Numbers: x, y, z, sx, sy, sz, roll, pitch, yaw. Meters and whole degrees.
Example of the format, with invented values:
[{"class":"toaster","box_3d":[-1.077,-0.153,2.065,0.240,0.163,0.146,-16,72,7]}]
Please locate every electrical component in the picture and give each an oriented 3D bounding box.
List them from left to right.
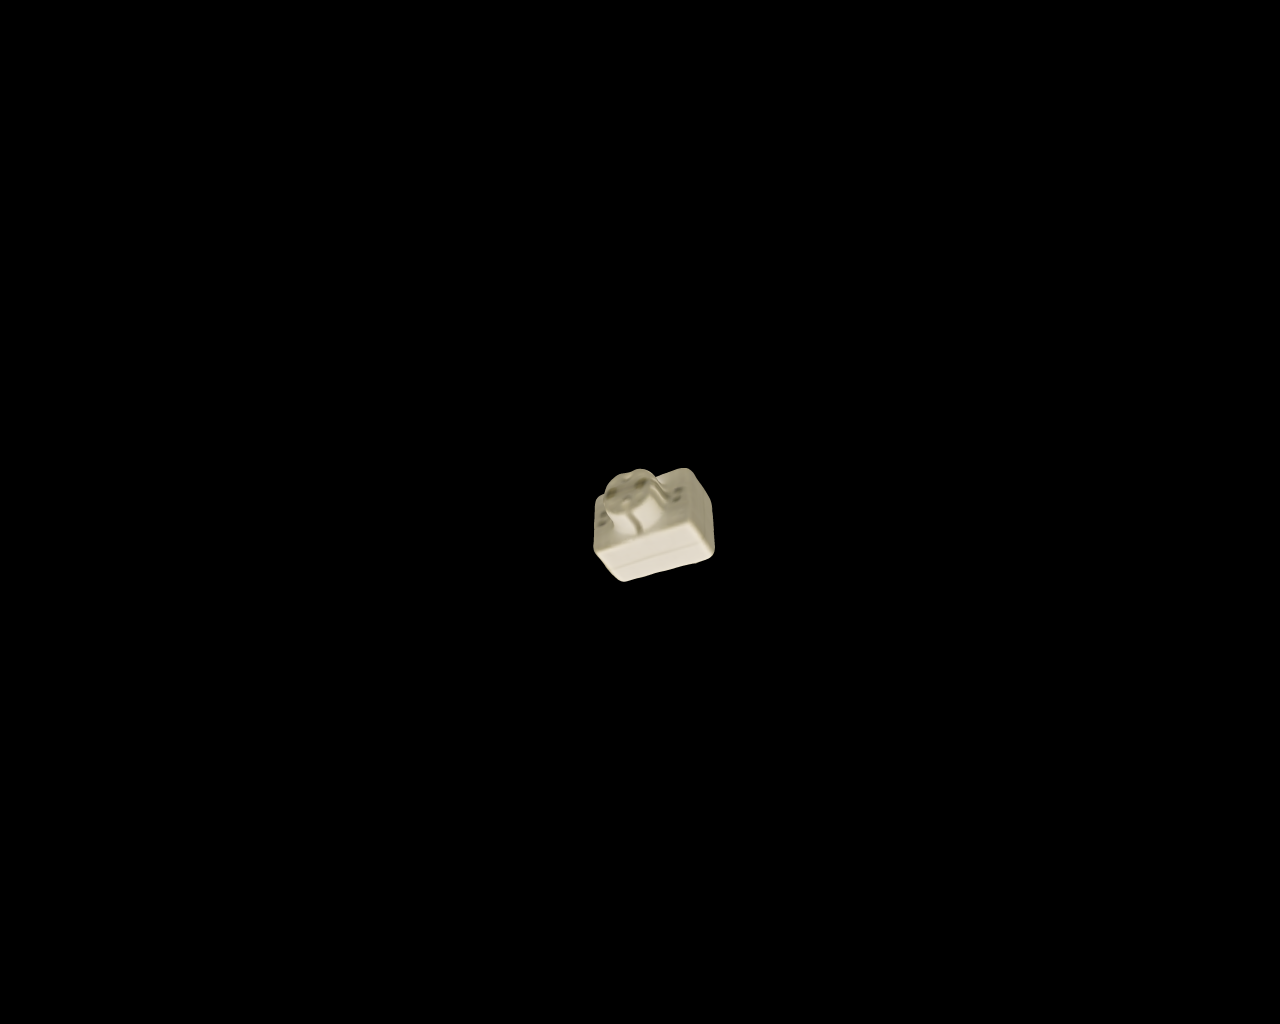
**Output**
[{"class":"electrical component","box_3d":[0.001,-0.003,0.650,0.065,0.047,0.076,-18,-44,19]}]
